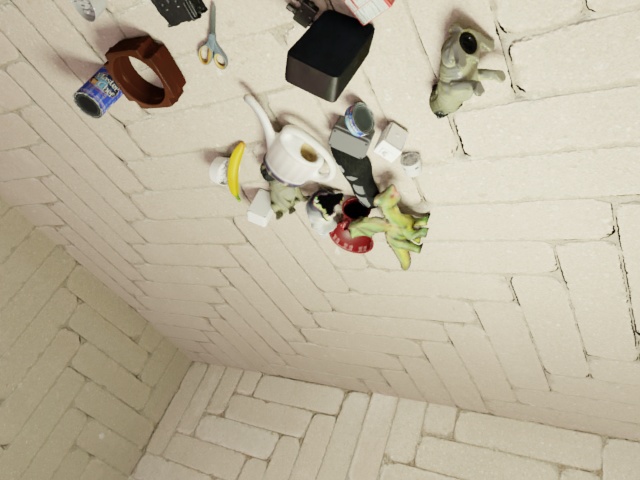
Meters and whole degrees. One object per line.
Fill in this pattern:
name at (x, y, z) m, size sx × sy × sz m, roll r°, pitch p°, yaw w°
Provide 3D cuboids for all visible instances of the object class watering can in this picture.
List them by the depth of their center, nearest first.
watering can at (-0.107, -0.277, 1.532) m, size 0.346 × 0.106 × 0.221 m, roll 37°, pitch -33°, yaw -8°

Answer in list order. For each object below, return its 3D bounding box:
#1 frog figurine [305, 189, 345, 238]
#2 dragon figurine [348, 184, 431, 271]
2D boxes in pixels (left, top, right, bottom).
frog figurine at (0.005, -0.085, 1.689) m, size 0.122 × 0.140 × 0.156 m, roll 13°, pitch -30°, yaw -8°
dragon figurine at (0.209, -0.024, 1.615) m, size 0.243 × 0.125 × 0.400 m, roll 13°, pitch -37°, yaw 2°
